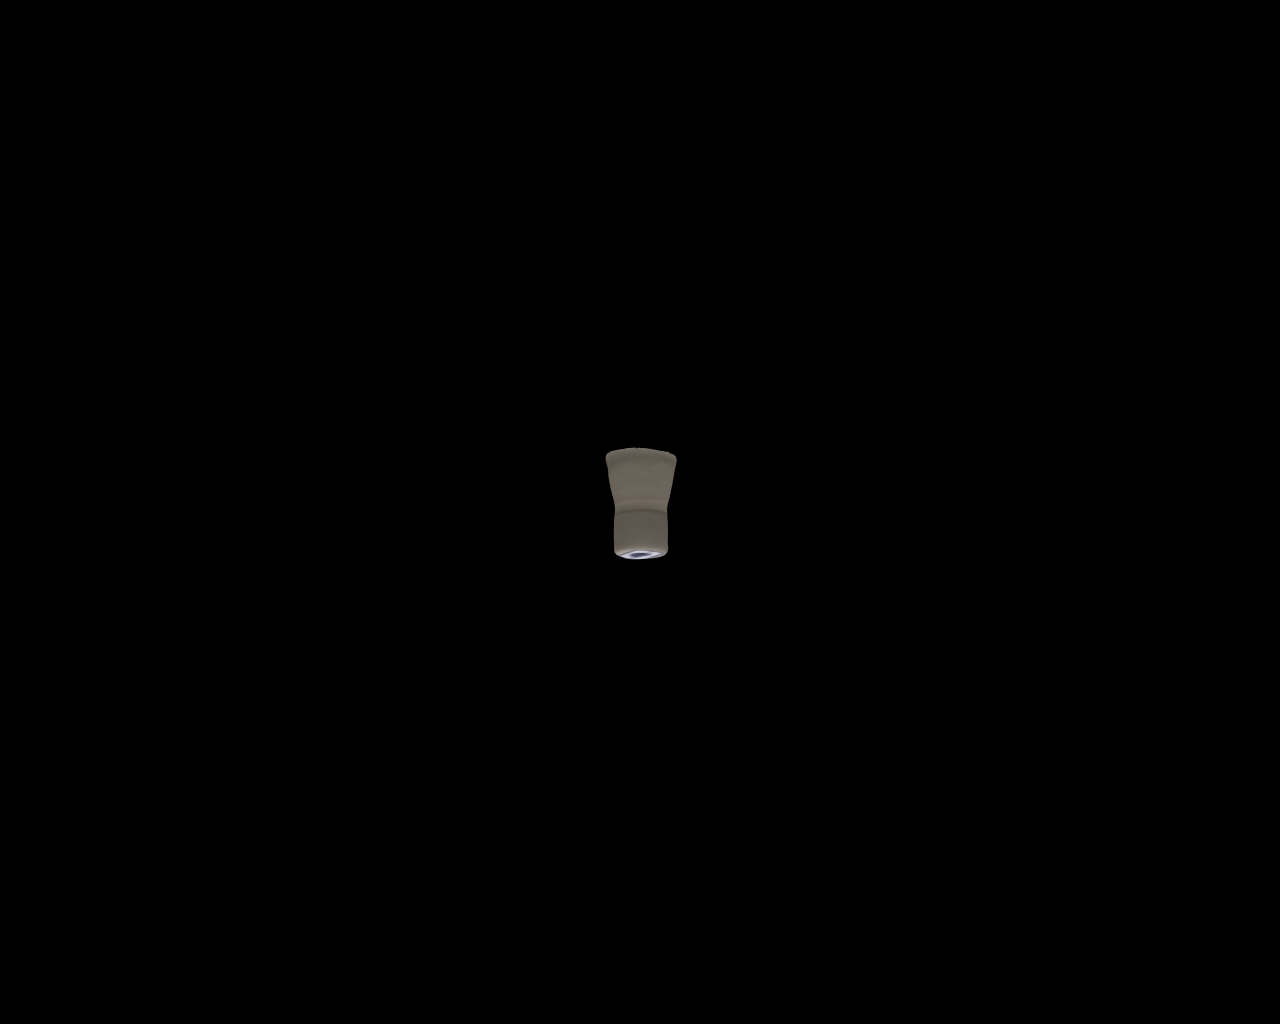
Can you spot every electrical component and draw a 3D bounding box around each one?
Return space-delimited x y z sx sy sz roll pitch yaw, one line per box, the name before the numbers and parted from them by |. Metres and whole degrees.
electrical component | 0.001 -0.003 0.650 0.044 0.065 0.044 0 -14 0
